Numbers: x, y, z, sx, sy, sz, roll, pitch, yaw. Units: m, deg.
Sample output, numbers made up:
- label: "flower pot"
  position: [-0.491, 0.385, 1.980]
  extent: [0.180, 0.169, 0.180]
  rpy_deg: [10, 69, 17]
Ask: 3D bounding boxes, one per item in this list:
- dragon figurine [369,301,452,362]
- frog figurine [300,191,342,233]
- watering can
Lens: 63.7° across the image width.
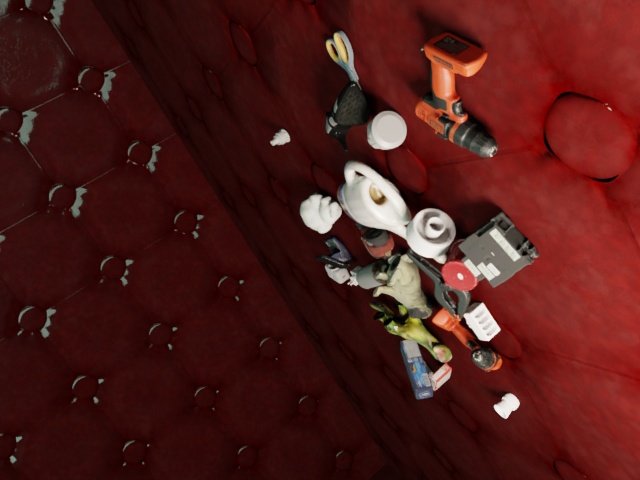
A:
- label: "dragon figurine"
  position: [0.304, 0.310, 1.685]
  extent: [0.241, 0.123, 0.410]
  rpy_deg: [49, 173, -9]
- label: "frog figurine"
  position: [0.005, -0.086, 1.700]
  extent: [0.161, 0.123, 0.135]
  rpy_deg: [-138, 38, -66]
- label: "watering can"
  position: [0.170, -0.067, 1.332]
  extent: [0.345, 0.105, 0.224]
  rpy_deg: [49, 165, -13]
